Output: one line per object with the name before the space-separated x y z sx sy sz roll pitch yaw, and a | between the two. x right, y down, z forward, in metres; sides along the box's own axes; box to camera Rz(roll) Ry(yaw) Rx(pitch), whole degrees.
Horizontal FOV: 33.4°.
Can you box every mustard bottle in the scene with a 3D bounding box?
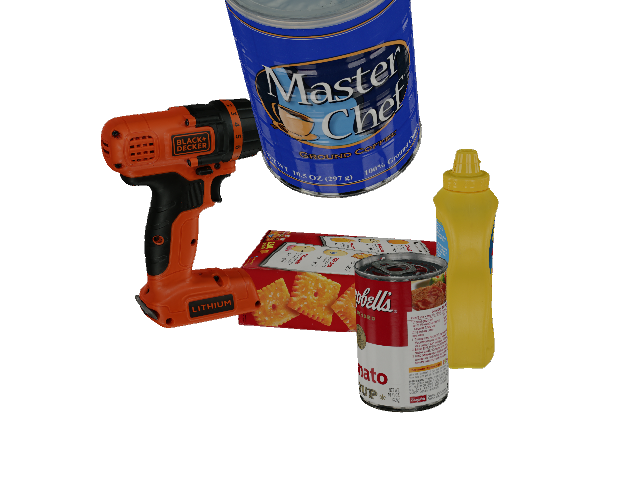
mustard bottle | 0.130 0.012 0.966 0.058 0.192 0.096 0 17 4

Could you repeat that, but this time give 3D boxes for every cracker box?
cracker box | 0.031 0.046 1.143 0.214 0.072 0.164 4 15 7

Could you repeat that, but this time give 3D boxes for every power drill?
power drill | -0.092 -0.028 0.917 0.184 0.188 0.057 -10 21 -24

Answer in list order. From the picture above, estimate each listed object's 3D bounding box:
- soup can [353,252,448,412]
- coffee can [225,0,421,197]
soup can | 0.060 0.066 0.780 0.068 0.102 0.068 -2 14 0
coffee can | 0.004 -0.108 0.617 0.103 0.102 0.140 0 -38 9
